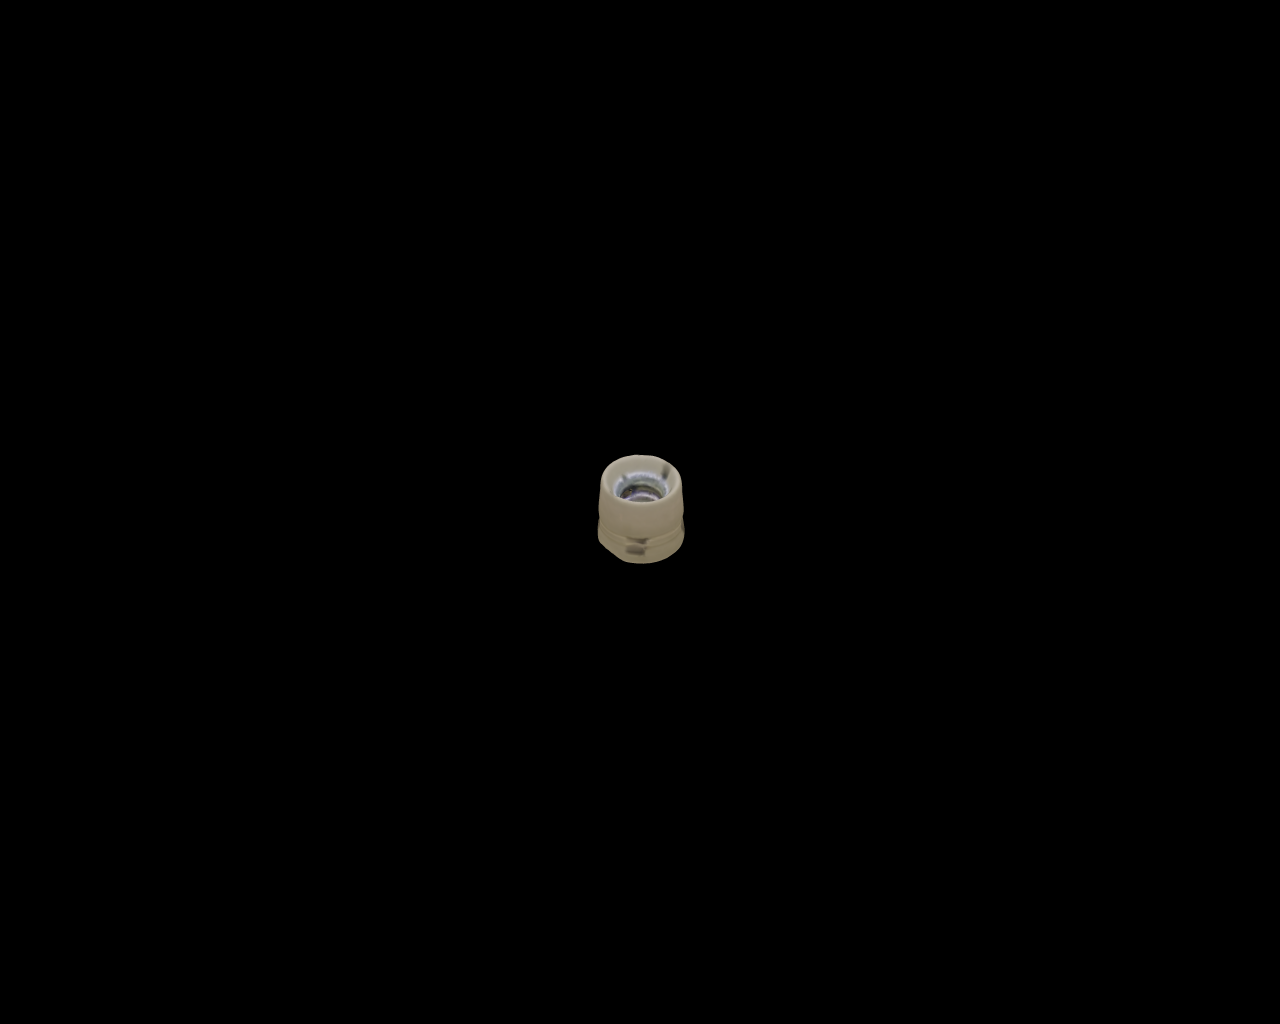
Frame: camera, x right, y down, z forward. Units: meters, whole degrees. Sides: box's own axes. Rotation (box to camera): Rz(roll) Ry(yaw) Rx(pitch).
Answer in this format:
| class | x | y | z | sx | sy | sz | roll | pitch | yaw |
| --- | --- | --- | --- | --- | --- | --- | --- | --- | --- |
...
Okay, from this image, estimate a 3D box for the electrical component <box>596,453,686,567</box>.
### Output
| class | x | y | z | sx | sy | sz | roll | pitch | yaw |
| --- | --- | --- | --- | --- | --- | --- | --- | --- | --- |
| electrical component | 0.001 | -0.003 | 0.650 | 0.055 | 0.047 | 0.055 | 0 | 41 | 0 |
